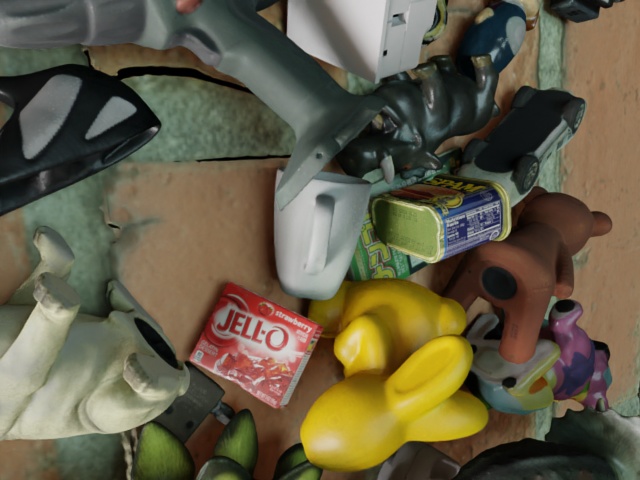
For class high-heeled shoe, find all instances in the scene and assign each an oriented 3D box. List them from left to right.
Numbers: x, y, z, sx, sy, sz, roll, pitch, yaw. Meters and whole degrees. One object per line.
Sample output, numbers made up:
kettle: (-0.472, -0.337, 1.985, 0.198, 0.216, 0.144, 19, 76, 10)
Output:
high-heeled shoe: (-0.196, -0.005, 0.326, 0.145, 0.086, 0.248, 16, 71, -17)

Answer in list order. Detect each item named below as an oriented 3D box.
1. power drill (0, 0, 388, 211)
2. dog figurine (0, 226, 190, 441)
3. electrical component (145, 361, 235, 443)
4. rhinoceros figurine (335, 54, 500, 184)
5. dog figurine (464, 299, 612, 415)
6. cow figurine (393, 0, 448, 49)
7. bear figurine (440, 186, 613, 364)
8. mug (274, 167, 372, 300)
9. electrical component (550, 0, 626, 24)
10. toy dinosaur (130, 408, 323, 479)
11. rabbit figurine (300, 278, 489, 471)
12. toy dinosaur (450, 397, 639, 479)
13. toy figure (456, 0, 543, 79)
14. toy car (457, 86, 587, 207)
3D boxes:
power drill: (-0.068, -0.120, 0.367, 0.207, 0.086, 0.232, 43, 53, 1)
dog figurine: (-0.203, 0.111, 0.356, 0.190, 0.121, 0.172, -42, 114, -5)
electrical component: (-0.115, 0.138, 0.448, 0.063, 0.021, 0.094, -52, 120, -15)
rhinoceros figurine: (0.094, -0.117, 0.520, 0.190, 0.073, 0.111, -27, 121, -28)
dog figurine: (0.278, 0.168, 0.653, 0.191, 0.109, 0.219, -47, 121, -19)
cow figurine: (0.079, -0.251, 0.472, 0.068, 0.098, 0.167, 0, 97, -26)
bear figurine: (0.231, 0.023, 0.599, 0.196, 0.120, 0.131, -29, 139, -45)
mug: (-0.001, -0.001, 0.453, 0.081, 0.110, 0.107, 5, 105, -10)
electrical component: (0.312, -0.332, 0.631, 0.115, 0.058, 0.134, 9, 93, -31)
toy dinosaur: (-0.110, 0.242, 0.413, 0.471, 0.105, 0.198, 4, 96, -40)
rabbit figurine: (0.055, 0.121, 0.451, 0.173, 0.163, 0.121, -48, 129, -46)
toy dinosaur: (0.200, 0.250, 0.512, 0.405, 0.131, 0.192, 7, 97, -31)
toy figure: (0.201, -0.235, 0.577, 0.154, 0.058, 0.064, -56, 159, -15)
toy car: (0.220, -0.106, 0.583, 0.202, 0.074, 0.056, -44, 142, -28)
